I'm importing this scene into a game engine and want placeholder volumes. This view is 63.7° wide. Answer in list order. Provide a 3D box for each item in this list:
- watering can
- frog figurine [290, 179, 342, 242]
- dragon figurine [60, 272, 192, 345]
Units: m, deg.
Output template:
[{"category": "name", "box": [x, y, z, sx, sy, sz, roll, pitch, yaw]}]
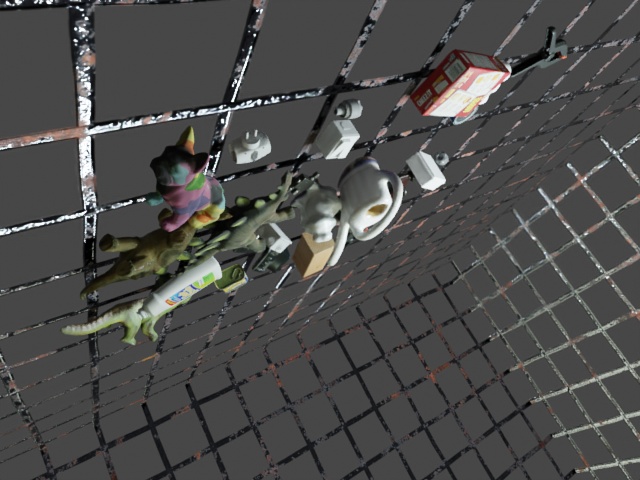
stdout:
[{"category": "watering can", "box": [0.102, -0.090, 1.465, 0.103, 0.229, 0.341, 13, 139, -36]}, {"category": "frog figurine", "box": [0.004, -0.073, 1.444, 0.136, 0.161, 0.122, -34, 163, 11]}, {"category": "dragon figurine", "box": [-0.510, 0.179, 1.474, 0.242, 0.123, 0.408, -51, 161, 7]}]
